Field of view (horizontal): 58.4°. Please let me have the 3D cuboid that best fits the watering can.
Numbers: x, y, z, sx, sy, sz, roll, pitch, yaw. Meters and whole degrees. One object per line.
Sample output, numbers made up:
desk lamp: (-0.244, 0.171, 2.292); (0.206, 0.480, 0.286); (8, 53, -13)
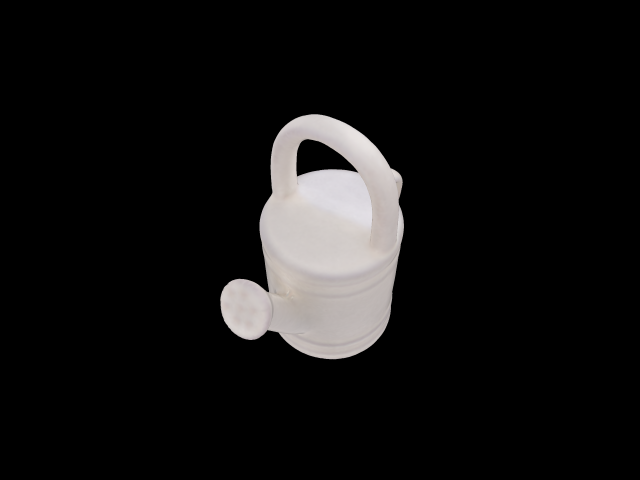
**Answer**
watering can: (0.006, 0.002, 0.399); (0.100, 0.194, 0.173); (12, 53, 10)
